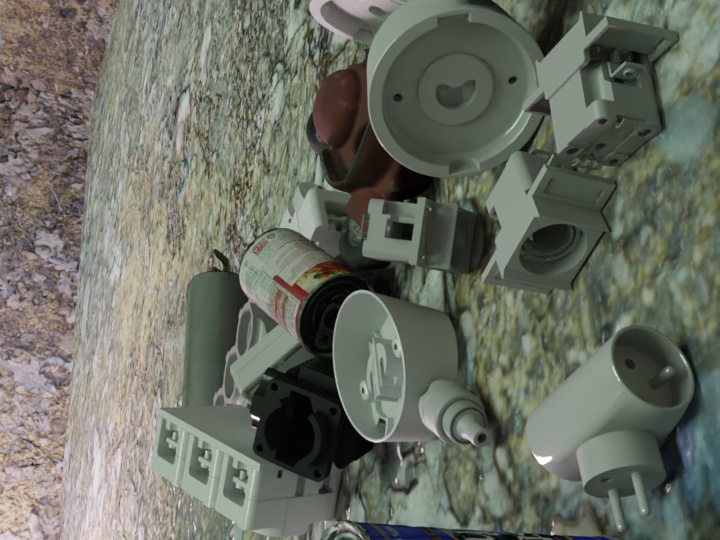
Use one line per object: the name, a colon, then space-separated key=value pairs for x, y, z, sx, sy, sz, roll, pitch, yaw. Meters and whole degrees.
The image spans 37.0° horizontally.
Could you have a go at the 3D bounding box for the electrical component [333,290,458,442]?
electrical component: x=0.023 y=0.066 z=0.721 sx=0.099 sy=0.064 sz=0.099 roll=-171 pitch=90 yaw=-70

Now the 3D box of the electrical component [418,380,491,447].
electrical component: x=0.061 y=0.090 z=0.652 sx=0.061 sy=0.035 sz=0.035 roll=-144 pitch=65 yaw=-66

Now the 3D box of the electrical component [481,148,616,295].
electrical component: x=0.099 y=-0.029 z=0.589 sx=0.063 sy=0.042 sz=0.081 roll=-99 pitch=27 yaw=-48

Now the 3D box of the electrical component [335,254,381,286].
electrical component: x=0.000 y=0.000 z=0.853 sx=0.061 sy=0.035 sz=0.035 roll=163 pitch=114 yaw=-65

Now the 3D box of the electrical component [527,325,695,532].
electrical component: x=0.117 y=0.078 z=0.491 sx=0.077 sy=0.044 sz=0.079 roll=124 pitch=148 yaw=-49

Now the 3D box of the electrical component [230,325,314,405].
electrical component: x=-0.050 y=0.078 z=0.880 sx=0.096 sy=0.061 sz=0.061 roll=-40 pitch=25 yaw=-1

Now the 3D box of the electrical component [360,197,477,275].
electrical component: x=0.038 y=-0.023 z=0.700 sx=0.081 sy=0.064 sz=0.042 roll=13 pitch=-94 yaw=-68

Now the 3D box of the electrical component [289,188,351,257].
electrical component: x=-0.031 y=-0.022 z=0.922 sx=0.055 sy=0.050 sz=0.089 roll=-103 pitch=29 yaw=-44

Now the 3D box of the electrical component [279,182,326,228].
electrical component: x=-0.049 y=-0.045 z=0.988 sx=0.043 sy=0.043 sz=0.081 roll=-103 pitch=29 yaw=-45

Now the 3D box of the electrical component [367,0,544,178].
electrical component: x=0.055 y=-0.117 z=0.655 sx=0.060 sy=0.108 sz=0.108 roll=-101 pitch=28 yaw=-56

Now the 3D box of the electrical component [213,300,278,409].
electrical component: x=-0.092 y=0.102 z=1.018 sx=0.089 sy=0.062 sz=0.150 roll=-113 pitch=37 yaw=-55

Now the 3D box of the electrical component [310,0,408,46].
electrical component: x=0.023 y=-0.206 z=0.778 sx=0.108 sy=0.108 sz=0.060 roll=175 pitch=109 yaw=-69

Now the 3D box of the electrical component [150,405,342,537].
electrical component: x=-0.097 y=0.164 z=0.897 sx=0.150 sy=0.089 sz=0.061 roll=16 pitch=99 yaw=47

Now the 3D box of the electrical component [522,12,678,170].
electrical component: x=0.123 y=-0.090 z=0.550 sx=0.081 sy=0.042 sz=0.063 roll=132 pitch=138 yaw=-57
